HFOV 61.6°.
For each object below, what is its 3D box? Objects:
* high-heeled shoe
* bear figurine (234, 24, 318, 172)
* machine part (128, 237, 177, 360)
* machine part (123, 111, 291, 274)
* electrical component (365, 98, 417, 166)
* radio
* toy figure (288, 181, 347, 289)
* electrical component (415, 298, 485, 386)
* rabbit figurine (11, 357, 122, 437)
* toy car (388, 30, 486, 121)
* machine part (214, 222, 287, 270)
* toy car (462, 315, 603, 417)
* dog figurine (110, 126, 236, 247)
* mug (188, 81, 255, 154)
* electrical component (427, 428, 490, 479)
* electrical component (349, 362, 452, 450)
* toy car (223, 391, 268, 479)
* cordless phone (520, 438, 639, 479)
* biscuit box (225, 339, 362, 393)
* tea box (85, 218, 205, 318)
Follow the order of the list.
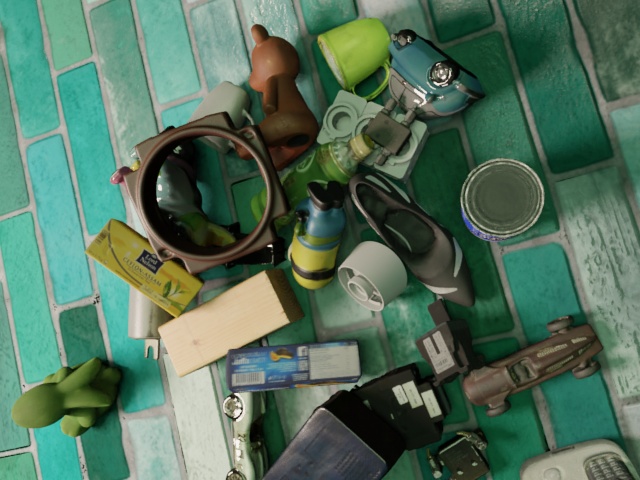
[{"bbox_3d":[0.138,-0.001,0.776,0.086,0.145,0.249,-45,76,10],"label":"high-heeled shoe"},{"bbox_3d":[-0.079,-0.229,0.862,0.132,0.120,0.196,-30,71,26],"label":"bear figurine"},{"bbox_3d":[-0.287,0.082,0.922,0.079,0.079,0.243,0,88,15],"label":"machine part"},{"bbox_3d":[-0.157,-0.067,0.766,0.201,0.087,0.201,-21,100,0],"label":"machine part"},{"bbox_3d":[0.099,-0.158,0.792,0.063,0.021,0.094,35,97,14],"label":"electrical component"},{"bbox_3d":[0.009,0.343,0.799,0.131,0.073,0.229,41,114,19],"label":"radio"},{"bbox_3d":[-0.005,-0.002,0.807,0.082,0.180,0.089,11,47,-5],"label":"toy figure"},{"bbox_3d":[0.183,0.145,0.788,0.075,0.048,0.119,-41,59,44],"label":"electrical component"},{"bbox_3d":[-0.419,0.270,0.900,0.159,0.170,0.121,-24,82,14],"label":"rabbit figurine"},{"bbox_3d":[0.157,-0.236,0.808,0.162,0.109,0.103,45,116,22],"label":"toy car"},{"bbox_3d":[-0.122,0.013,0.898,0.139,0.039,0.084,8,84,25],"label":"machine part"},{"bbox_3d":[0.302,0.181,0.773,0.202,0.053,0.089,-27,78,14],"label":"toy car"},{"bbox_3d":[-0.226,-0.065,0.893,0.108,0.191,0.219,-34,103,30],"label":"dog figurine"},{"bbox_3d":[-0.156,-0.205,0.900,0.110,0.080,0.107,27,85,20],"label":"mug"},{"bbox_3d":[0.205,0.322,0.794,0.102,0.045,0.078,-31,79,11],"label":"electrical component"},{"bbox_3d":[0.127,0.254,0.813,0.134,0.058,0.115,-22,84,13],"label":"electrical component"},{"bbox_3d":[-0.116,0.318,0.865,0.056,0.073,0.201,-4,86,15],"label":"toy car"},{"bbox_3d":[0.344,0.338,0.685,0.147,0.184,0.088,-22,86,13],"label":"cordless phone"},{"bbox_3d":[-0.040,0.193,0.821,0.203,0.062,0.059,-4,68,-3],"label":"biscuit box"},{"bbox_3d":[-0.267,0.043,0.838,0.169,0.098,0.068,37,83,-9],"label":"tea box"}]
